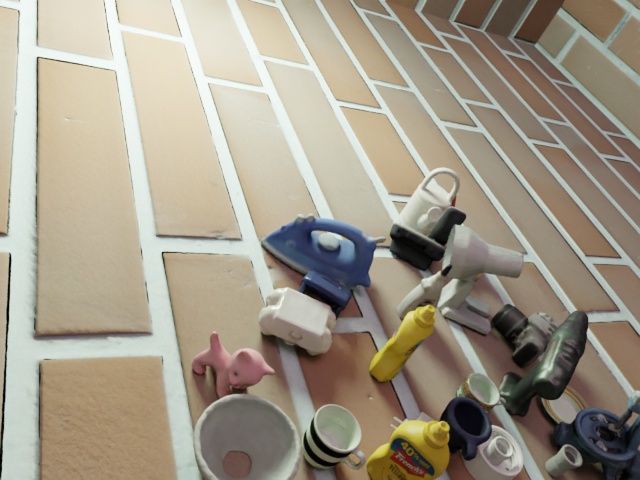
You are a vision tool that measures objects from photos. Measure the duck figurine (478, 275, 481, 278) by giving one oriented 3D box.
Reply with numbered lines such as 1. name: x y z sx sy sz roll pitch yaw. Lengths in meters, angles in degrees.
1. duck figurine: 0.397 0.052 1.480 0.077 0.086 0.105 41 40 15

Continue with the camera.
1. camera: 0.488 0.206 1.354 0.143 0.100 0.136 -23 61 -44

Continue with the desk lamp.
1. desk lamp: 0.351 0.083 1.315 0.203 0.213 0.118 25 39 -5

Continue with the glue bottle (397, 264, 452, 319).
1. glue bottle: 0.238 0.111 1.247 0.078 0.173 0.037 5 44 -27

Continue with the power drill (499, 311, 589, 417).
1. power drill: 0.466 0.265 1.189 0.075 0.208 0.230 36 39 10

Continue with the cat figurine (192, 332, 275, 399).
1. cat figurine: -0.143 0.205 0.957 0.127 0.117 0.067 41 40 14

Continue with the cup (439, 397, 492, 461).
1. cup: 0.253 0.360 1.046 0.092 0.095 0.117 20 39 -11

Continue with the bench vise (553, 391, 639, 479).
1. bench vise: 0.608 0.386 1.133 0.207 0.219 0.121 22 39 -9

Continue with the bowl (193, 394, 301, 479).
1. bowl: -0.118 0.326 0.874 0.168 0.074 0.167 17 40 -15

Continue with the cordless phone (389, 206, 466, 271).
1. cordless phone: 0.263 -0.030 1.408 0.147 0.185 0.094 25 39 -4

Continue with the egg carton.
1. egg carton: -0.043 0.158 1.108 0.150 0.069 0.107 24 39 -6

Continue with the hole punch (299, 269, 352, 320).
1. hole punch: 0.010 0.105 1.181 0.108 0.091 0.101 31 39 3

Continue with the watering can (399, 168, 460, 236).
1. watering can: 0.296 -0.101 1.499 0.101 0.194 0.172 8 43 -23

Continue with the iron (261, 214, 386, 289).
1. iron: 0.011 0.004 1.252 0.258 0.141 0.118 21 39 -10

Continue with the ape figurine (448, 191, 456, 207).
1. ape figurine: 0.352 -0.099 1.613 0.078 0.092 0.076 -19 58 -43
